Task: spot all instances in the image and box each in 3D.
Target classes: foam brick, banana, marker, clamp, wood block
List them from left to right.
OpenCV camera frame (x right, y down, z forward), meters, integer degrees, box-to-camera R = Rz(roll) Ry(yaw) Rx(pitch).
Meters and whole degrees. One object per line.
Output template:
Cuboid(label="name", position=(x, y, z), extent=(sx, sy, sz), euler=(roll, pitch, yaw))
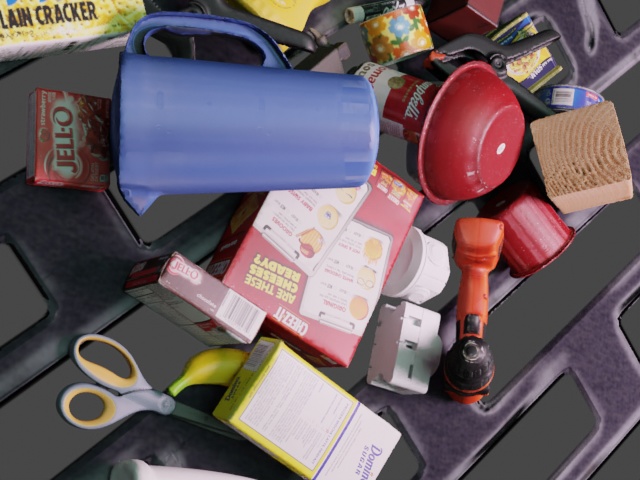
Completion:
Cuboid(label="clamp", position=(-0.131, -0.210, 1.062), extent=(0.164, 0.036, 0.210), euler=(-45, 95, 0))
Cuboid(label="banana", position=(-0.062, 0.154, 1.065), extent=(0.197, 0.037, 0.069), euler=(28, 78, -26))
Cuboid(label="marker", position=(0.080, -0.268, 1.231), extent=(0.120, 0.020, 0.020), euler=(-20, 93, -33))
Cuboid(label="foam brick", position=(0.172, -0.272, 1.254), extent=(0.053, 0.078, 0.051), euler=(27, 68, -28))
Cuboid(label="clamp", position=(0.206, -0.205, 1.231), extent=(0.171, 0.039, 0.120), euler=(16, 67, -12))
Cuboid(label="wood block", position=(0.305, -0.090, 1.229), extent=(0.206, 0.091, 0.090), euler=(10, 66, -73))

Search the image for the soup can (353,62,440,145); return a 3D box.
Cuboid(label="soup can", position=(0.085, -0.147, 1.155), extent=(0.068, 0.102, 0.068), euler=(-44, 147, -39))

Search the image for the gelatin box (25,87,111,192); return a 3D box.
Cuboid(label="gelatin box", position=(-0.235, -0.093, 0.999), extent=(0.073, 0.030, 0.089), euler=(5, 79, -31))

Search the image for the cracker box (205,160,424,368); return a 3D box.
Cuboid(label="cracker box", position=(-0.007, 0.001, 1.102), extent=(0.164, 0.072, 0.213), euler=(35, 67, -21))

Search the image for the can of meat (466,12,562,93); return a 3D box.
Cuboid(label="can of meat", position=(0.232, -0.217, 1.295), extent=(0.102, 0.058, 0.084), euler=(-38, 101, -30))

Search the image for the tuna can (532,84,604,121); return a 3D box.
Cuboid(label="tuna can", position=(0.304, -0.160, 1.313), extent=(0.086, 0.086, 0.034), euler=(18, 75, -29))

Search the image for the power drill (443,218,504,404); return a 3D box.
Cuboid(label="power drill", position=(0.164, 0.075, 1.150), extent=(0.057, 0.184, 0.187), euler=(7, 72, 6))

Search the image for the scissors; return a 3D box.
Cuboid(label="scissors", position=(-0.164, 0.168, 1.010), extent=(0.201, 0.016, 0.096), euler=(43, 64, -19))

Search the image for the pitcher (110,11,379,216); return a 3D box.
Cuboid(label="pitcher", position=(-0.073, -0.115, 0.998), extent=(0.242, 0.149, 0.145), euler=(0, 41, -12))

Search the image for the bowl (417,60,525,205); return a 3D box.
Cuboid(label="bowl", position=(0.172, -0.107, 1.143), extent=(0.161, 0.055, 0.162), euler=(-29, 130, -41))

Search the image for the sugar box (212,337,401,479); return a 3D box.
Cuboid(label="sugar box", position=(-0.010, 0.181, 1.046), extent=(0.176, 0.048, 0.093), euler=(42, 72, -27))

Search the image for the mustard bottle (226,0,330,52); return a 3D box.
Cuboid(label="mustard bottle", position=(-0.024, -0.290, 1.146), extent=(0.096, 0.058, 0.191), euler=(45, 62, -13))

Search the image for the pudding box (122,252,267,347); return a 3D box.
Cuboid(label="pudding box", position=(-0.120, 0.058, 1.011), extent=(0.113, 0.090, 0.039), euler=(38, 66, -22))

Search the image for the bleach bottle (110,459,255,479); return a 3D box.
Cuboid(label="bleach bottle", position=(-0.077, 0.267, 1.023), extent=(0.250, 0.068, 0.102), euler=(10, 77, -33))

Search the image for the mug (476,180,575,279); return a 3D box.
Cuboid(label="mug", position=(0.240, -0.021, 1.257), extent=(0.081, 0.093, 0.117), euler=(50, 33, -10))
